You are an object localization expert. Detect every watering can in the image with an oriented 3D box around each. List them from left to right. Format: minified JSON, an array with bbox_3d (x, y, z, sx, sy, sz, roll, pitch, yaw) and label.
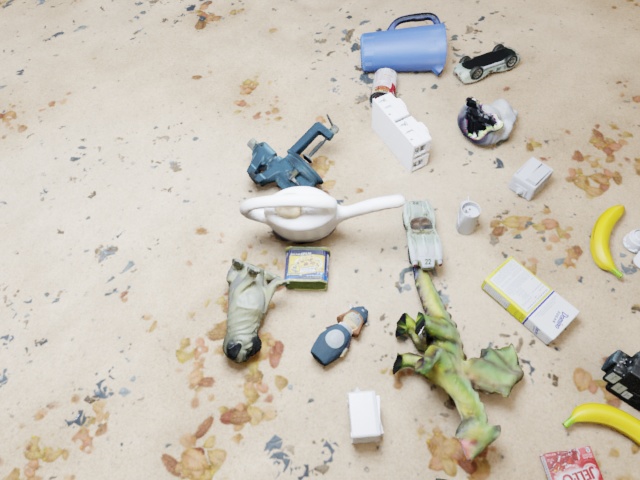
[{"bbox_3d":[0.003,-0.057,1.128,0.347,0.222,0.105,0,78,2],"label":"watering can"}]

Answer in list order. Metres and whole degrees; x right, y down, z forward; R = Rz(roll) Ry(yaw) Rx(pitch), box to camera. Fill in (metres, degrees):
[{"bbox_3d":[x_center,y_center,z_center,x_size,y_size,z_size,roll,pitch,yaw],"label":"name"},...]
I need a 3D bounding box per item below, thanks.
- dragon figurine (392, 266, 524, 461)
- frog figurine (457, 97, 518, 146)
[{"bbox_3d":[0.281,0.217,1.019,0.242,0.119,0.420,21,46,-4],"label":"dragon figurine"},{"bbox_3d":[0.440,-0.312,1.347,0.139,0.120,0.161,29,28,29],"label":"frog figurine"}]
